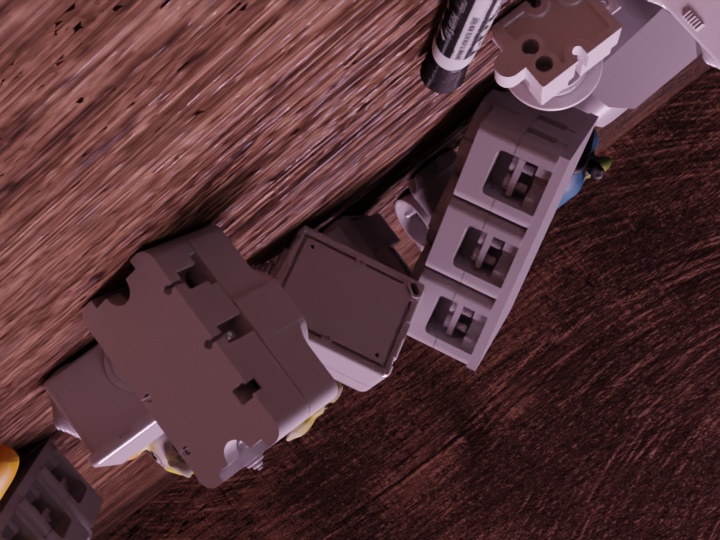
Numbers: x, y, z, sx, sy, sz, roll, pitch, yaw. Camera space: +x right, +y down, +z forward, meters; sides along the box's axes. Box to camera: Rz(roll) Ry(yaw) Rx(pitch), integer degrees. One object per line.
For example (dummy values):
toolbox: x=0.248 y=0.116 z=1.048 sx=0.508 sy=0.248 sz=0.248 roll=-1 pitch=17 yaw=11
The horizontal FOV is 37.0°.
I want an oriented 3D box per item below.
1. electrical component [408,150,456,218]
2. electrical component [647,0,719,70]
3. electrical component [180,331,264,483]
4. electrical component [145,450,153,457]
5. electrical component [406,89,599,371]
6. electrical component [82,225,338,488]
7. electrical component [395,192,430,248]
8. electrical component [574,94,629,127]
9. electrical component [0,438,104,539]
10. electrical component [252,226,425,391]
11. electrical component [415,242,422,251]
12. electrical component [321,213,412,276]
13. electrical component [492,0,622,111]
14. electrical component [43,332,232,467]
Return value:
electrical component: x=0.066 y=-0.048 z=0.742 sx=0.043 sy=0.062 sz=0.043 roll=-37 pitch=175 yaw=-4
electrical component: x=0.177 y=-0.139 z=0.467 sx=0.100 sy=0.100 sz=0.048 roll=-41 pitch=-174 yaw=40
electrical component: x=-0.089 y=0.088 z=0.702 sx=0.062 sy=0.096 sz=0.061 roll=-39 pitch=176 yaw=24
electrical component: x=-0.148 y=0.116 z=0.867 sx=0.077 sy=0.043 sz=0.079 roll=-34 pitch=174 yaw=-32
electrical component: x=0.080 y=-0.029 z=0.660 sx=0.089 sy=0.062 sz=0.150 roll=-47 pitch=160 yaw=-57
electrical component: x=-0.058 y=0.033 z=0.442 sx=0.050 sy=0.089 sz=0.056 roll=-40 pitch=174 yaw=31
electrical component: x=0.071 y=-0.056 z=0.808 sx=0.081 sy=0.043 sz=0.043 roll=-36 pitch=175 yaw=-18
electrical component: x=0.164 y=-0.132 z=0.693 sx=0.059 sy=0.053 sz=0.095 roll=-41 pitch=174 yaw=39
electrical component: x=-0.208 y=0.170 z=0.619 sx=0.089 sy=0.061 sz=0.150 roll=-37 pitch=-170 yaw=3
electrical component: x=-0.022 y=0.022 z=0.629 sx=0.061 sy=0.096 sz=0.061 roll=-66 pitch=-173 yaw=-22
electrical component: x=0.076 y=-0.042 z=0.902 sx=0.057 sy=0.058 sz=0.078 roll=-35 pitch=176 yaw=14
electrical component: x=0.000 y=0.000 z=0.721 sx=0.061 sy=0.061 sz=0.096 roll=-38 pitch=175 yaw=11
electrical component: x=0.090 y=-0.103 z=0.501 sx=0.066 sy=0.048 sz=0.055 roll=-38 pitch=168 yaw=0
electrical component: x=-0.106 y=0.053 z=0.546 sx=0.100 sy=0.048 sz=0.099 roll=-36 pitch=175 yaw=-9
